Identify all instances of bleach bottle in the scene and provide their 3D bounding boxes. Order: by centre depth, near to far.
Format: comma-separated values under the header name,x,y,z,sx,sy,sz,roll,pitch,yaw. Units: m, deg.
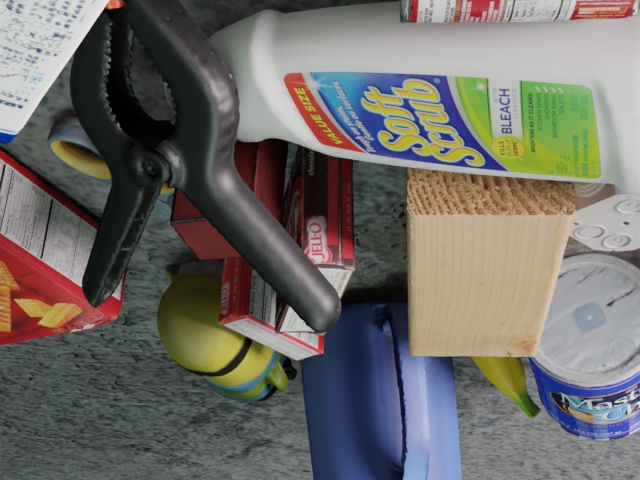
name,x,y,z,sx,sy,sz,roll,pitch,yaw
bleach bottle,0.042,-0.075,0.550,0.251,0.068,0.102,2,142,18

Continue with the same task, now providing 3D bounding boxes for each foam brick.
name,x,y,z,sx,sy,sz,roll,pitch,yaw
foam brick,-0.053,-0.035,0.637,0.051,0.078,0.053,-4,152,16

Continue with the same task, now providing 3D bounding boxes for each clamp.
name,x,y,z,sx,sy,sz,roll,pitch,yaw
clamp,-0.087,-0.040,0.565,0.165,0.036,0.210,-4,118,29

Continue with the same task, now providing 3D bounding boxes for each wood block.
name,x,y,z,sx,sy,sz,roll,pitch,yaw
wood block,0.099,-0.005,0.671,0.091,0.090,0.206,-1,153,5

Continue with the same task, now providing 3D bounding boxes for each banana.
name,x,y,z,sx,sy,sz,roll,pitch,yaw
banana,0.140,0.076,0.857,0.070,0.037,0.197,34,166,36

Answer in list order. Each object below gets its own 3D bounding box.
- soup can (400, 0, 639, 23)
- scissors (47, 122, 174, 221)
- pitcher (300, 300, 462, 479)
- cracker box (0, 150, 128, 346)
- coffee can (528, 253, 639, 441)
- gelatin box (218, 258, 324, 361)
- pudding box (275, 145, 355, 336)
name,x,y,z,sx,sy,sz,roll,pitch,yaw
soup can,0.085,-0.128,0.459,0.102,0.068,0.068,0,152,3
scissors,-0.123,-0.032,0.710,0.096,0.016,0.202,16,162,2
pitcher,0.054,0.173,0.849,0.145,0.243,0.149,-19,152,28
cracker box,-0.260,0.002,0.726,0.164,0.072,0.213,-12,149,24
coffee can,0.212,0.086,0.823,0.103,0.103,0.140,-6,152,15
gelatin box,-0.034,0.040,0.781,0.030,0.073,0.089,-20,146,35
pudding box,-0.005,0.001,0.687,0.039,0.090,0.114,5,153,-6
